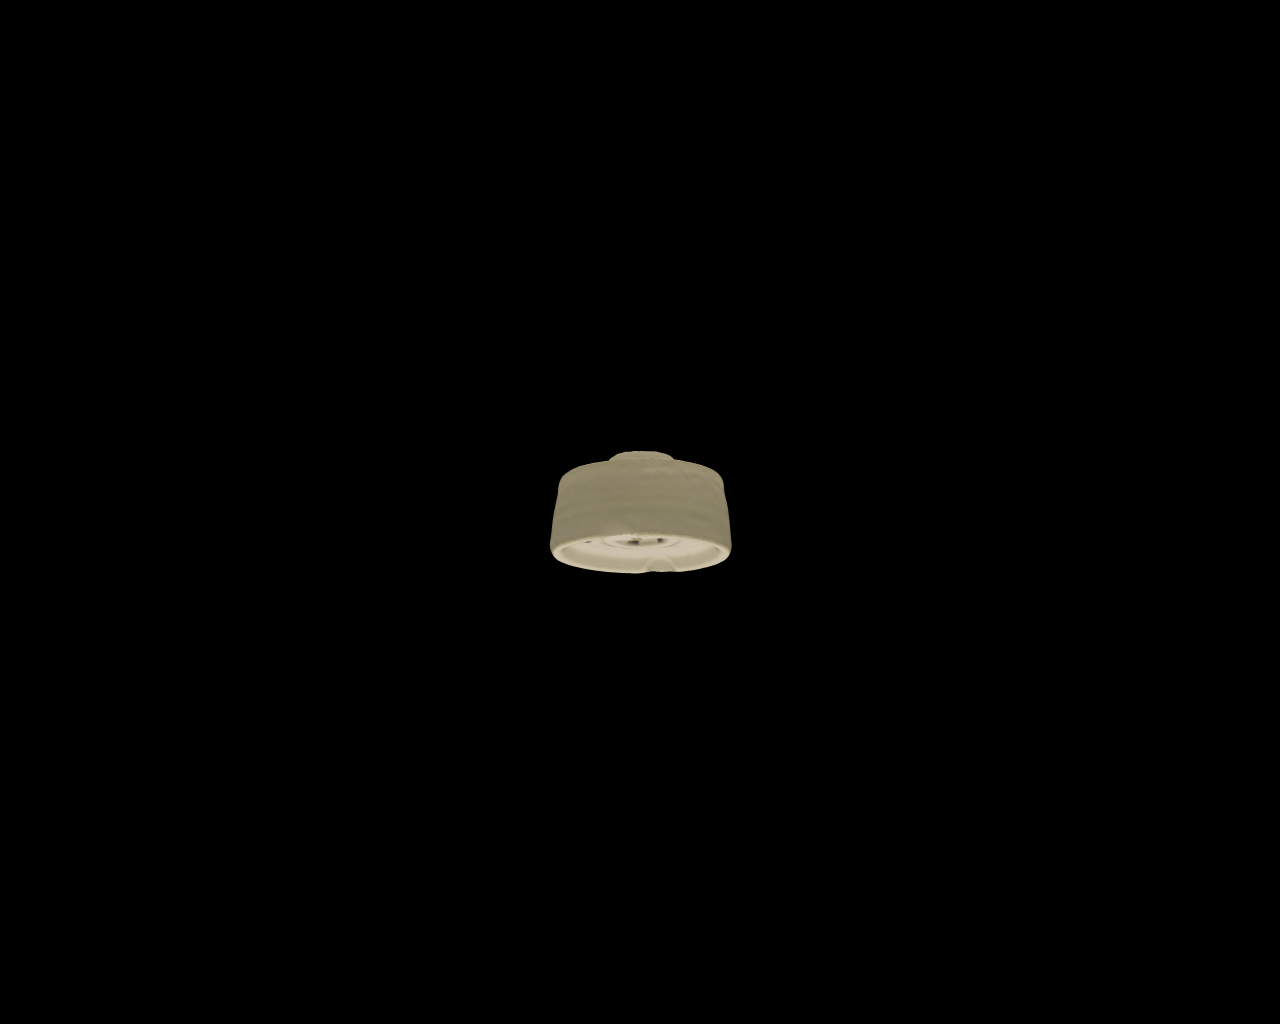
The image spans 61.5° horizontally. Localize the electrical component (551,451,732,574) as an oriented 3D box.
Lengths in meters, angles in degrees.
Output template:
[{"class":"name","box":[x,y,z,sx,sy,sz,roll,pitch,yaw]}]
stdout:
[{"class":"electrical component","box":[0.001,-0.003,0.650,0.108,0.060,0.108,0,-15,0]}]
